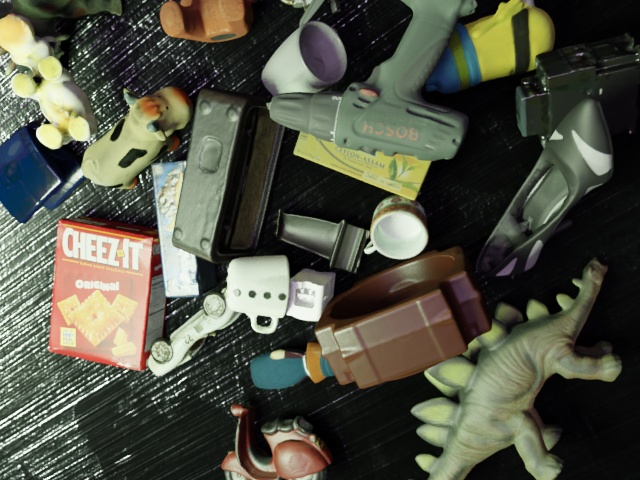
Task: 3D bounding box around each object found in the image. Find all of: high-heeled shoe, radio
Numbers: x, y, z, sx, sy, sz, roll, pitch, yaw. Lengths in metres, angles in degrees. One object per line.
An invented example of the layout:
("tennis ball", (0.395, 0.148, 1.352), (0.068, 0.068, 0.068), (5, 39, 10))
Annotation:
("high-heeled shoe", (0.250, -0.049, 0.636), (0.145, 0.248, 0.086), (-25, 49, -4))
("radio", (-0.122, -0.087, 0.735), (0.073, 0.131, 0.229), (17, 101, 19))

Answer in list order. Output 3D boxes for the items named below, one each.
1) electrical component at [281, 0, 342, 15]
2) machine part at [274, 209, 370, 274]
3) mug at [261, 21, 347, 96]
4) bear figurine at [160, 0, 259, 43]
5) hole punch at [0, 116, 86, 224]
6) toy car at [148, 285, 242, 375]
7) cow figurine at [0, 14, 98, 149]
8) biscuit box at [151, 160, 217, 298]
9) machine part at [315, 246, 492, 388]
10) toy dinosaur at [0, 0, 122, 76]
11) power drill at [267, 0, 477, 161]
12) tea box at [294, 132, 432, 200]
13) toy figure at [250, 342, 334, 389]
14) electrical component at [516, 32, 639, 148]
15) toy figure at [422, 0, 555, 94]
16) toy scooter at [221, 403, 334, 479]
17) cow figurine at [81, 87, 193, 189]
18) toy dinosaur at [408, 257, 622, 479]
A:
("electrical component", (-0.014, -0.353, 0.720), (0.078, 0.045, 0.102), (-3, 97, 14))
("machine part", (-0.002, -0.002, 0.773), (0.139, 0.039, 0.084), (20, 107, 8))
("mug", (-0.025, -0.239, 0.717), (0.080, 0.109, 0.107), (40, 147, -30))
("bear figurine", (-0.147, -0.369, 0.708), (0.120, 0.132, 0.195), (-5, 103, 12))
("hole punch", (-0.437, -0.100, 0.812), (0.142, 0.092, 0.115), (-39, 108, 18))
("toy car", (-0.179, 0.131, 0.812), (0.202, 0.073, 0.056), (-39, 85, 15))
("cow figurine", (-0.350, -0.206, 0.702), (0.068, 0.098, 0.167), (-20, 107, 1))
("biscuit box", (-0.201, -0.017, 0.802), (0.059, 0.063, 0.202), (-3, 97, 14))
("machine part", (0.105, 0.093, 0.677), (0.201, 0.201, 0.087), (-24, 95, 15))
("toy dinosaur", (-0.325, -0.354, 0.686), (0.405, 0.192, 0.131), (-30, 103, 43))
("power drill", (0.073, -0.201, 0.617), (0.232, 0.086, 0.207), (21, 90, 7))
("tea box", (0.062, -0.115, 0.711), (0.170, 0.098, 0.068), (21, 103, 7))
("toy figure", (-0.025, 0.183, 0.794), (0.155, 0.064, 0.058), (-12, 59, 9))
("electrical component", (0.306, -0.169, 0.643), (0.134, 0.058, 0.114), (-12, 132, 14))
("toy figure", (0.198, -0.232, 0.674), (0.180, 0.082, 0.089), (-23, 104, 10))
("toy scooter", (-0.075, 0.308, 0.817), (0.184, 0.075, 0.135), (-12, 94, 18))
("cow figurine", (-0.261, -0.147, 0.764), (0.195, 0.127, 0.085), (-35, 92, 17))
("toy dinosaur", (0.235, 0.220, 0.722), (0.199, 0.105, 0.471), (31, 94, 14))
